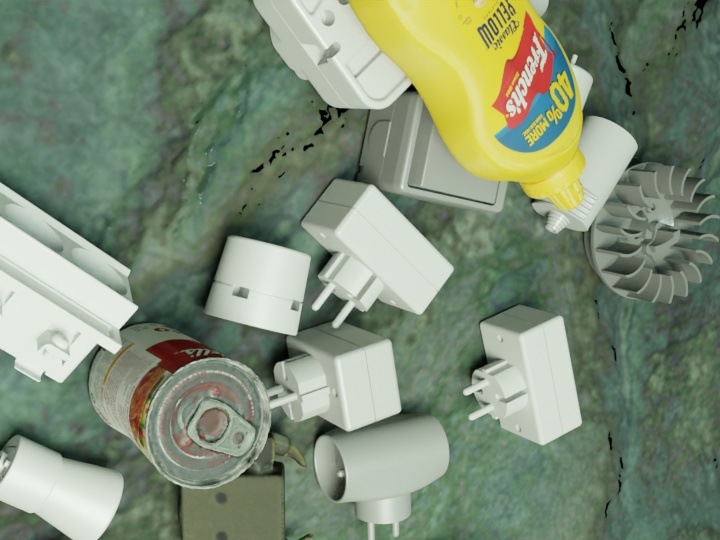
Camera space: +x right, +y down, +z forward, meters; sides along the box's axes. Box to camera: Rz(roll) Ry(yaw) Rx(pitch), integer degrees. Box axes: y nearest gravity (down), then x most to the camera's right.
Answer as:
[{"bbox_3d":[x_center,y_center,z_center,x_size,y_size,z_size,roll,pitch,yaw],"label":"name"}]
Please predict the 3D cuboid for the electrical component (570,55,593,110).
[{"bbox_3d":[0.127,-0.105,0.721,0.040,0.040,0.078,23,86,-32],"label":"electrical component"}]

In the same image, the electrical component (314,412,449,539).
[{"bbox_3d":[0.014,0.137,0.694,0.077,0.043,0.079,-8,103,-30],"label":"electrical component"}]

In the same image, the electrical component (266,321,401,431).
[{"bbox_3d":[-0.027,0.068,0.645,0.077,0.066,0.047,-16,106,-28],"label":"electrical component"}]

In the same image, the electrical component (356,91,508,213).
[{"bbox_3d":[0.056,-0.072,0.673,0.096,0.061,0.061,9,93,-32],"label":"electrical component"}]

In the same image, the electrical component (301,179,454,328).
[{"bbox_3d":[0.000,0.000,0.660,0.083,0.047,0.075,44,76,-29],"label":"electrical component"}]

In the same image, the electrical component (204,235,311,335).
[{"bbox_3d":[-0.058,0.008,0.623,0.055,0.055,0.047,16,87,-32],"label":"electrical component"}]

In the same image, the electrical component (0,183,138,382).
[{"bbox_3d":[-0.182,0.000,0.541,0.121,0.078,0.063,38,100,-30],"label":"electrical component"}]

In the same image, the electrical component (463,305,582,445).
[{"bbox_3d":[0.102,0.078,0.734,0.076,0.047,0.083,-22,109,-26],"label":"electrical component"}]

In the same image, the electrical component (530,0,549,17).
[{"bbox_3d":[0.086,-0.169,0.679,0.047,0.055,0.055,-41,116,-23],"label":"electrical component"}]

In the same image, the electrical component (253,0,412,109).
[{"bbox_3d":[-0.014,-0.141,0.620,0.053,0.059,0.095,-47,118,-16],"label":"electrical component"}]

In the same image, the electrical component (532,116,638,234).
[{"bbox_3d":[0.153,-0.061,0.743,0.043,0.043,0.081,39,78,-30],"label":"electrical component"}]

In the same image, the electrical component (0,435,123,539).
[{"bbox_3d":[-0.168,0.117,0.584,0.065,0.044,0.044,33,81,-26],"label":"electrical component"}]
